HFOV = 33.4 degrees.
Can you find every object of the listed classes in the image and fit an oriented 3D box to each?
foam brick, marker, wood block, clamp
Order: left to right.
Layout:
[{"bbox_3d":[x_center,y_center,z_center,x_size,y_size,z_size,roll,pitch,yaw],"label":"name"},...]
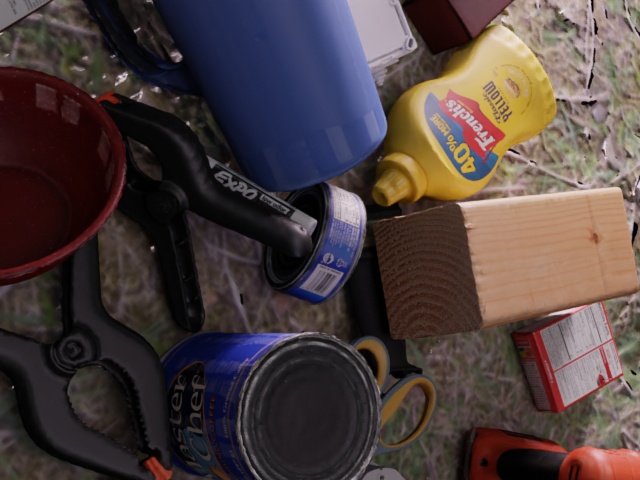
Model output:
[{"bbox_3d":[-0.156,0.062,0.676,0.210,0.036,0.164,48,63,-6],"label":"clamp"},{"bbox_3d":[-0.099,-0.019,0.713,0.171,0.120,0.039,45,23,0],"label":"clamp"},{"bbox_3d":[-0.057,-0.036,0.722,0.121,0.020,0.020,31,67,9],"label":"marker"},{"bbox_3d":[0.117,-0.198,0.870,0.078,0.051,0.053,-44,107,-27],"label":"foam brick"},{"bbox_3d":[0.148,0.015,0.824,0.205,0.090,0.091,-6,85,-43],"label":"wood block"}]

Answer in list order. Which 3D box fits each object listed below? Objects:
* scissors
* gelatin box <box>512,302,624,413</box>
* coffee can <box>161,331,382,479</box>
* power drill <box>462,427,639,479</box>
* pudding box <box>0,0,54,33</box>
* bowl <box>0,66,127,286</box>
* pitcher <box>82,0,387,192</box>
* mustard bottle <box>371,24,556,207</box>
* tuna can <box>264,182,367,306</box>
[{"bbox_3d":[0.009,0.141,0.735,0.201,0.016,0.096,-34,95,-37],"label":"scissors"},{"bbox_3d":[0.214,0.098,0.917,0.089,0.030,0.073,-22,96,-31],"label":"gelatin box"},{"bbox_3d":[-0.041,0.111,0.695,0.102,0.141,0.103,3,85,-31],"label":"coffee can"},{"bbox_3d":[0.215,0.183,0.819,0.184,0.188,0.057,15,77,-28],"label":"power drill"},{"bbox_3d":[-0.230,-0.162,0.651,0.113,0.039,0.090,-42,123,-29],"label":"pudding box"},{"bbox_3d":[-0.196,-0.028,0.637,0.162,0.055,0.162,3,54,-5],"label":"bowl"},{"bbox_3d":[-0.054,-0.155,0.712,0.144,0.149,0.243,-38,117,-30],"label":"pitcher"},{"bbox_3d":[0.105,-0.086,0.842,0.191,0.058,0.096,-42,104,-31],"label":"mustard bottle"},{"bbox_3d":[-0.005,0.001,0.759,0.033,0.086,0.086,21,75,-27],"label":"tuna can"}]
